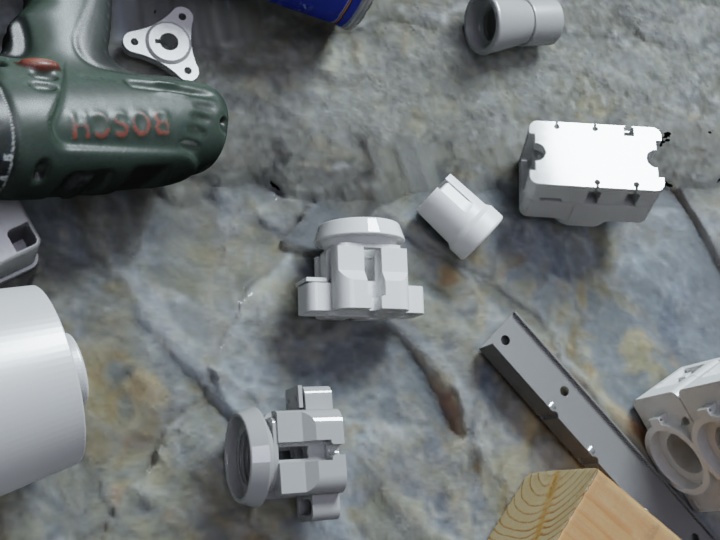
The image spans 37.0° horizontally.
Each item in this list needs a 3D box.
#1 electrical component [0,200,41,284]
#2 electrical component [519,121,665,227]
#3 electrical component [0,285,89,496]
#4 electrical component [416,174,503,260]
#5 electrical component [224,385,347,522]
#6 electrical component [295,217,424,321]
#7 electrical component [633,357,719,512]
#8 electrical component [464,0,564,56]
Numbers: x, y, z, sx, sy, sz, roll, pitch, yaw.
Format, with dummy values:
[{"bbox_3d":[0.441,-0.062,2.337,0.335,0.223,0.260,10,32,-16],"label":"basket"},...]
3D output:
[{"bbox_3d":[-0.248,-0.031,0.587,0.109,0.056,0.108,-29,88,-25],"label":"electrical component"},{"bbox_3d":[0.158,-0.065,0.746,0.089,0.055,0.050,3,65,0],"label":"electrical component"},{"bbox_3d":[-0.179,0.059,0.565,0.060,0.108,0.108,-14,82,-30],"label":"electrical component"},{"bbox_3d":[0.066,-0.036,0.721,0.046,0.040,0.040,43,65,1],"label":"electrical component"},{"bbox_3d":[-0.045,0.108,0.630,0.057,0.058,0.078,1,76,-24],"label":"electrical component"},{"bbox_3d":[0.000,0.000,0.676,0.078,0.058,0.057,2,78,-21],"label":"electrical component"},{"bbox_3d":[0.257,0.103,0.698,0.062,0.150,0.089,-29,88,-26],"label":"electrical component"},{"bbox_3d":[0.114,-0.179,0.776,0.065,0.044,0.044,-9,80,-28],"label":"electrical component"}]
